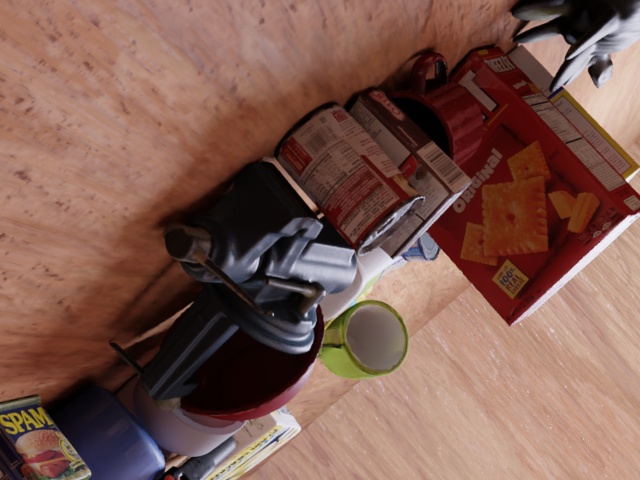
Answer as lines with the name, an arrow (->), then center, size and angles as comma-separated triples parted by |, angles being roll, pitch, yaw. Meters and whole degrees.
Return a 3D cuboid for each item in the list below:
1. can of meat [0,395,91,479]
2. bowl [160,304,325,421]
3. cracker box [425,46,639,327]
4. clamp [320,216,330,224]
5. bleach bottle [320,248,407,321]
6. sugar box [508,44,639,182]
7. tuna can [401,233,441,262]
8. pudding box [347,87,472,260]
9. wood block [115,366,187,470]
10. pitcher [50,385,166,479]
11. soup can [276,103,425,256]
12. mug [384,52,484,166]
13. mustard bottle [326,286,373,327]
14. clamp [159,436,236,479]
can of meat -> -0.243, 0.180, 0.867 | 0.057, 0.084, 0.102 | -43, 168, 10
bowl -> -0.066, 0.110, 0.981 | 0.162, 0.162, 0.055 | -37, 133, -16
cracker box -> 0.175, -0.051, 1.019 | 0.164, 0.214, 0.072 | -48, 165, 30
clamp -> -0.007, 0.001, 1.073 | 0.171, 0.039, 0.120 | -37, 174, -37
bleach bottle -> 0.069, 0.018, 1.321 | 0.103, 0.068, 0.250 | -48, 169, 35
sugar box -> 0.227, -0.104, 1.082 | 0.093, 0.176, 0.048 | -38, 166, -11
tuna can -> 0.120, -0.016, 1.299 | 0.034, 0.086, 0.086 | -3, -174, 25
pudding box -> 0.053, -0.054, 0.872 | 0.039, 0.113, 0.090 | -32, 166, -51
wood block -> -0.140, 0.164, 1.122 | 0.206, 0.091, 0.090 | -41, 168, 1
pitcher -> -0.267, 0.245, 0.969 | 0.242, 0.149, 0.145 | -40, 154, -19
soup can -> 0.022, -0.047, 0.823 | 0.068, 0.102, 0.068 | -39, 168, -10
mug -> 0.089, -0.102, 0.907 | 0.081, 0.093, 0.117 | -33, 131, -52
mustard bottle -> 0.001, 0.088, 1.369 | 0.191, 0.058, 0.096 | -34, 165, -30
clamp -> -0.154, 0.255, 1.064 | 0.164, 0.036, 0.210 | -40, 176, -7
